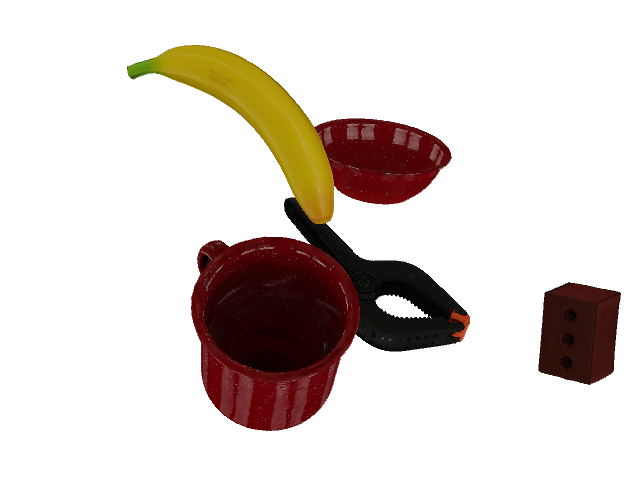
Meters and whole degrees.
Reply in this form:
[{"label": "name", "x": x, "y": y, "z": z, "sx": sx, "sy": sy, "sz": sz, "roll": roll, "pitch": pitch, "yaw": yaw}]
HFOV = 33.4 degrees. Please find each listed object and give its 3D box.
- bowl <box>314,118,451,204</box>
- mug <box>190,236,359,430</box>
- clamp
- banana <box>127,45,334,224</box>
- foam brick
[{"label": "bowl", "x": 0.063, "y": -0.085, "z": 1.204, "sx": 0.162, "sy": 0.055, "sz": 0.162, "roll": 6, "pitch": 27, "yaw": -3}, {"label": "mug", "x": -0.036, "y": 0.050, "z": 0.622, "sx": 0.093, "sy": 0.117, "sz": 0.081, "roll": -32, "pitch": -25, "yaw": -25}, {"label": "clamp", "x": 0.029, "y": 0.055, "z": 0.973, "sx": 0.210, "sy": 0.164, "sz": 0.036, "roll": 24, "pitch": -37, "yaw": 10}, {"label": "banana", "x": -0.052, "y": -0.093, "z": 0.811, "sx": 0.198, "sy": 0.069, "sz": 0.037, "roll": 38, "pitch": -5, "yaw": 13}, {"label": "foam brick", "x": 0.232, "y": 0.083, "z": 0.958, "sx": 0.053, "sy": 0.078, "sz": 0.051, "roll": 11, "pitch": 17, "yaw": 37}]
